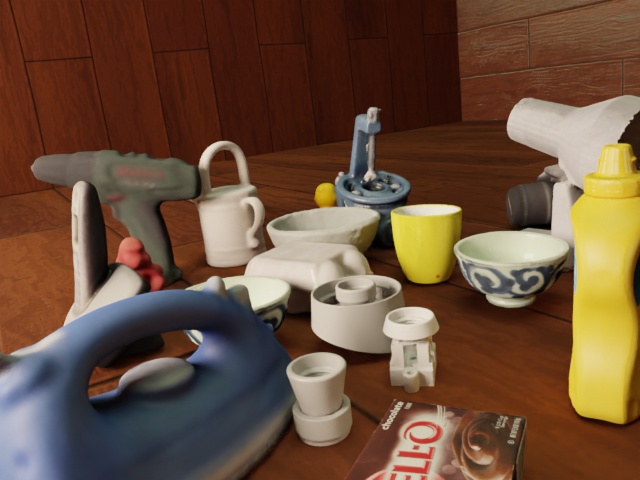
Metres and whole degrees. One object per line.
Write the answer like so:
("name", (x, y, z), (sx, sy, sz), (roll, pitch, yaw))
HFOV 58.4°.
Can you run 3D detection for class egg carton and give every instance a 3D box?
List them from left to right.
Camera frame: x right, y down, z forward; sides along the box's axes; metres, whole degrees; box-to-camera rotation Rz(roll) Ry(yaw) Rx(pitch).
("egg carton", (-0.015, 0.046, 0.698), (0.149, 0.069, 0.107), (4, 18, 36))

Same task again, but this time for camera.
("camera", (0.371, -0.073, 0.924), (0.136, 0.101, 0.143), (-5, 14, 5))

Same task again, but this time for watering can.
("watering can", (-0.155, -0.062, 0.930), (0.172, 0.194, 0.101), (-1, 16, 23))

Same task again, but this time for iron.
("iron", (-0.107, 0.095, 0.399), (0.118, 0.141, 0.259), (5, 19, 39))

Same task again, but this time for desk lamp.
("desk lamp", (0.314, -0.074, 0.723), (0.118, 0.214, 0.202), (-16, 17, -33))

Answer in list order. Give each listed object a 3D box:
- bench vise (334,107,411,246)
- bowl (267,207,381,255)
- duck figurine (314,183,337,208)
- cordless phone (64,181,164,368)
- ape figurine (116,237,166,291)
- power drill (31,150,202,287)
("bench vise", (0.063, -0.108, 0.960), (0.122, 0.220, 0.206), (-17, 18, -36))
("bowl", (0.008, 0.003, 0.844), (0.167, 0.075, 0.167), (-6, 14, 2))
("duck figurine", (0.012, -0.063, 1.081), (0.077, 0.086, 0.105), (0, 16, 24))
("cordless phone", (-0.239, 0.032, 0.617), (0.094, 0.185, 0.147), (-16, 17, -33))
("ape figurine", (-0.250, 0.042, 0.774), (0.078, 0.092, 0.075), (-17, 17, -34))
("power drill", (-0.284, -0.032, 0.844), (0.230, 0.208, 0.075), (-9, 15, -9))
